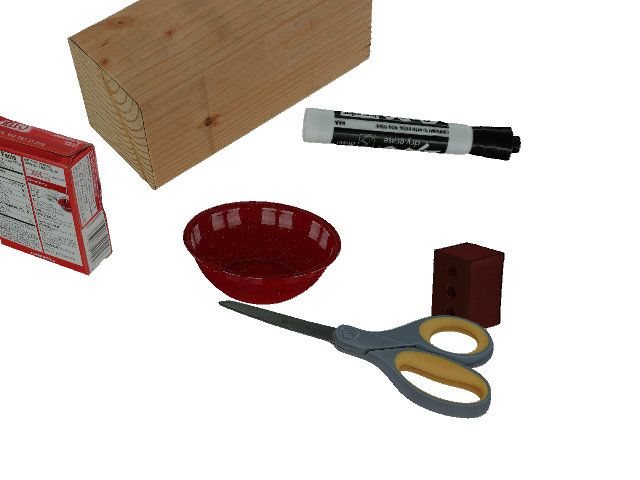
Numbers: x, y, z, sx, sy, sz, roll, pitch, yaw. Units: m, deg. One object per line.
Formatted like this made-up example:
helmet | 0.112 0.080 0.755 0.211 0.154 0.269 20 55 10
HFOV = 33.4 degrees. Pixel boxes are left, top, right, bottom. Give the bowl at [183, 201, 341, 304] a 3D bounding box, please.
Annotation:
bowl | -0.061 0.019 1.099 0.162 0.055 0.162 4 29 -3

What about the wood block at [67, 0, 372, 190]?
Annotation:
wood block | -0.067 -0.141 0.786 0.205 0.090 0.091 -34 -30 -23

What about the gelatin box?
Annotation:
gelatin box | -0.174 -0.029 0.675 0.073 0.089 0.030 17 42 21

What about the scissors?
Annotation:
scissors | 0.036 0.063 0.760 0.202 0.016 0.096 26 42 22

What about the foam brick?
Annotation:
foam brick | 0.148 0.047 1.080 0.051 0.078 0.053 -13 20 -38

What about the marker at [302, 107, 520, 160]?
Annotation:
marker | 0.051 -0.058 0.589 0.121 0.020 0.020 5 -1 -6
